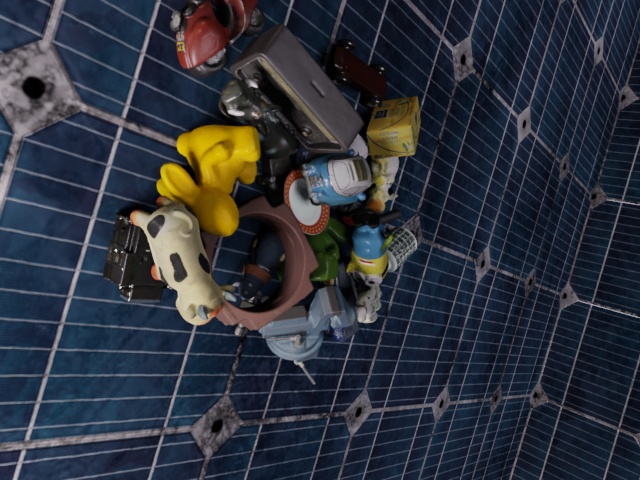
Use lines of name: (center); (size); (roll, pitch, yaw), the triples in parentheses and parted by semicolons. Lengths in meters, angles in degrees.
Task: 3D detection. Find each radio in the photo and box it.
radio: (-0.040, -0.249, 0.930); (0.229, 0.131, 0.073); (45, 69, -31)

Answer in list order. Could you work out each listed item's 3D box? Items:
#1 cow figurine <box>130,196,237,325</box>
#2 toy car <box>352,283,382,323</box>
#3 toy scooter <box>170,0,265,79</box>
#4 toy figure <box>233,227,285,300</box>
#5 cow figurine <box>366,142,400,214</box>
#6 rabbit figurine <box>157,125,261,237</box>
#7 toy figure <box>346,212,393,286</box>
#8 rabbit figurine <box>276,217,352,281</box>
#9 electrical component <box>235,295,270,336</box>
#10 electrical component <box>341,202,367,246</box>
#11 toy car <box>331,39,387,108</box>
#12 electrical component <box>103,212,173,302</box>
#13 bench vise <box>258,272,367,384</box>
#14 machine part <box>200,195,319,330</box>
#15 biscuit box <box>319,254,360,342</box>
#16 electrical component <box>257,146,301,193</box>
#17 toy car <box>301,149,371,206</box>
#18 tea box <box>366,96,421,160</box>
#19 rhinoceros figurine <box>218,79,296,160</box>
cow figurine: (-0.196, 0.039, 0.796); (0.085, 0.127, 0.194); (-30, 120, -36)
toy car: (0.111, 0.133, 1.215); (0.202, 0.056, 0.073); (-31, 118, -76)
toy scooter: (-0.168, -0.348, 0.829); (0.184, 0.075, 0.135); (-53, 135, -27)
toy figure: (-0.110, 0.047, 1.031); (0.154, 0.064, 0.057); (-63, 151, -14)
cow figurine: (0.147, -0.147, 1.257); (0.098, 0.068, 0.167); (-17, 116, -51)
rabbit figurine: (-0.170, -0.091, 0.847); (0.162, 0.122, 0.173); (4, 74, -23)
toy figure: (0.111, 0.020, 1.146); (0.089, 0.082, 0.179); (-34, 136, -31)
rabbit figurine: (-0.002, -0.003, 1.101); (0.159, 0.121, 0.170); (-1, 88, -52)
electrical component: (-0.131, 0.145, 1.038); (0.021, 0.063, 0.094); (32, 79, -49)
electrical component: (0.079, -0.042, 1.224); (0.075, 0.048, 0.119); (-59, 137, -17)
toy car: (0.080, -0.344, 1.123); (0.202, 0.053, 0.089); (9, 91, -54)
electrical component: (-0.272, 0.030, 0.849); (0.115, 0.058, 0.134); (7, 97, -47)
bench vise: (-0.018, 0.190, 1.119); (0.224, 0.129, 0.240); (-16, 142, -18)
machine part: (-0.120, 0.039, 0.946); (0.201, 0.087, 0.201); (-34, 105, -25)
biscuit box: (0.043, 0.133, 1.233); (0.063, 0.059, 0.202); (-30, 123, -41)
electrical component: (-0.073, -0.134, 1.027); (0.102, 0.045, 0.078); (-21, 119, -43)
toy car: (0.042, -0.124, 1.034); (0.161, 0.103, 0.109); (-12, 87, -53)
tea box: (0.163, -0.245, 1.165); (0.170, 0.098, 0.068); (-73, 153, -52)
rhinoceros figurine: (-0.110, -0.199, 0.915); (0.073, 0.112, 0.190); (-62, 146, -11)
